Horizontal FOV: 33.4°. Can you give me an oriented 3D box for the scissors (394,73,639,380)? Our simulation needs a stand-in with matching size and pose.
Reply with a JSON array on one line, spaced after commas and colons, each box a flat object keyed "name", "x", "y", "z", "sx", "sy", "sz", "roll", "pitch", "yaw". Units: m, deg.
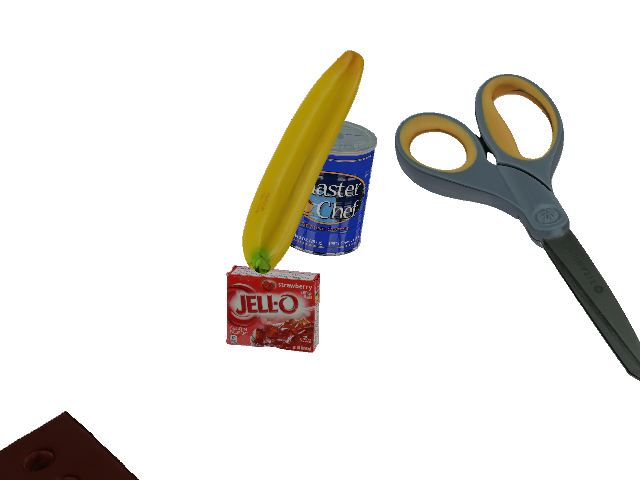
[{"name": "scissors", "x": 0.088, "y": -0.010, "z": 0.512, "sx": 0.096, "sy": 0.201, "sz": 0.016, "roll": -7, "pitch": -43, "yaw": 6}]

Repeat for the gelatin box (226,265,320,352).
[{"name": "gelatin box", "x": -0.046, "y": 0.066, "z": 1.027, "sx": 0.089, "sy": 0.073, "sz": 0.030, "roll": 5, "pitch": 16, "yaw": 11}]

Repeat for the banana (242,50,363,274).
[{"name": "banana", "x": -0.015, "y": -0.050, "z": 0.785, "sx": 0.037, "sy": 0.197, "sz": 0.070, "roll": 32, "pitch": -27, "yaw": -22}]

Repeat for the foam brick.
[{"name": "foam brick", "x": -0.111, "y": 0.127, "z": 0.482, "sx": 0.052, "sy": 0.051, "sz": 0.078, "roll": -31, "pitch": 44, "yaw": -32}]

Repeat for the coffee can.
[{"name": "coffee can", "x": 0.009, "y": -0.066, "z": 1.310, "sx": 0.102, "sy": 0.140, "sz": 0.103, "roll": 6, "pitch": 27, "yaw": -3}]
